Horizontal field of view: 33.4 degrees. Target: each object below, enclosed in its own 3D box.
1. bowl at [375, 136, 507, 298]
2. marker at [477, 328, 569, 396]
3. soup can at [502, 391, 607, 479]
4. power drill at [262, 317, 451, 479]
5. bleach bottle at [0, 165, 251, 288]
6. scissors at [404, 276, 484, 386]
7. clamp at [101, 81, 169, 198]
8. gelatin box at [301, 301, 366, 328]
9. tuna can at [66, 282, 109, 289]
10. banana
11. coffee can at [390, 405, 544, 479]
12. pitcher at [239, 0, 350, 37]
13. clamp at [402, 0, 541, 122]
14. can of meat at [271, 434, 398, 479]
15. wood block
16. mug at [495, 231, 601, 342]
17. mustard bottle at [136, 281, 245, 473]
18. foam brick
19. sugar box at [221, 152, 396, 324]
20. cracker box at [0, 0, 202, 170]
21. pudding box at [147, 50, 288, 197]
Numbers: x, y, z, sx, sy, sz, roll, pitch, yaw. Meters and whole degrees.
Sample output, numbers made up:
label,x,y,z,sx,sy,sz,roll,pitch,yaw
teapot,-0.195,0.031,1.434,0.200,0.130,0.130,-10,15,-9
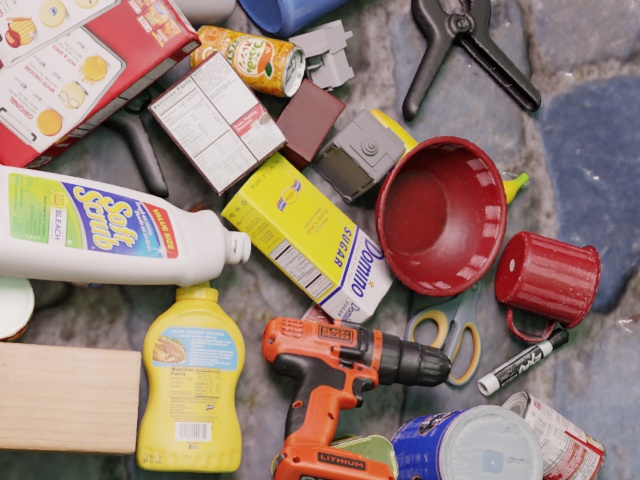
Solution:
label,x,y,z,sx,sy,sz,roll,pitch,yaw
bowl,0.112,-0.025,1.081,0.161,0.055,0.162,-4,98,-31
marker,0.218,0.128,1.134,0.121,0.020,0.020,-29,88,-22
soup can,0.231,0.210,1.093,0.102,0.069,0.068,35,69,-7
power drill,0.032,0.155,0.970,0.184,0.057,0.187,9,41,-4
bleach bottle,-0.186,-0.010,0.973,0.250,0.068,0.102,5,62,-23
scissors,0.143,0.052,1.127,0.096,0.016,0.201,16,73,-19
clamp,-0.184,-0.124,1.053,0.171,0.039,0.120,30,67,-8
gelatin box,0.014,0.110,1.066,0.089,0.030,0.073,38,69,-6
tuna can,-0.218,0.001,1.014,0.086,0.034,0.086,4,76,-17
banana,0.131,-0.074,1.146,0.197,0.037,0.069,23,52,-13
coffee can,0.134,0.215,1.021,0.102,0.140,0.103,4,76,-17
pitcher,0.018,-0.324,1.126,0.242,0.149,0.145,-37,106,-19
clamp,0.144,-0.227,1.182,0.164,0.036,0.210,-13,80,-20
can of meat,0.014,0.218,1.012,0.102,0.084,0.057,-11,81,-20
wood block,-0.268,0.140,0.935,0.205,0.091,0.090,6,76,-17
mug,0.233,0.050,1.126,0.081,0.093,0.117,17,99,-10
mustard bottle,-0.119,0.121,1.005,0.096,0.058,0.191,5,76,-12
foam brick,-0.020,-0.116,1.097,0.053,0.051,0.078,34,70,-7
sugar box,-0.007,0.001,1.058,0.176,0.048,0.093,41,39,-4
cracker box,-0.242,-0.185,0.989,0.214,0.072,0.164,-37,90,5
pudding box,-0.098,-0.112,1.032,0.090,0.039,0.113,-38,96,-2
